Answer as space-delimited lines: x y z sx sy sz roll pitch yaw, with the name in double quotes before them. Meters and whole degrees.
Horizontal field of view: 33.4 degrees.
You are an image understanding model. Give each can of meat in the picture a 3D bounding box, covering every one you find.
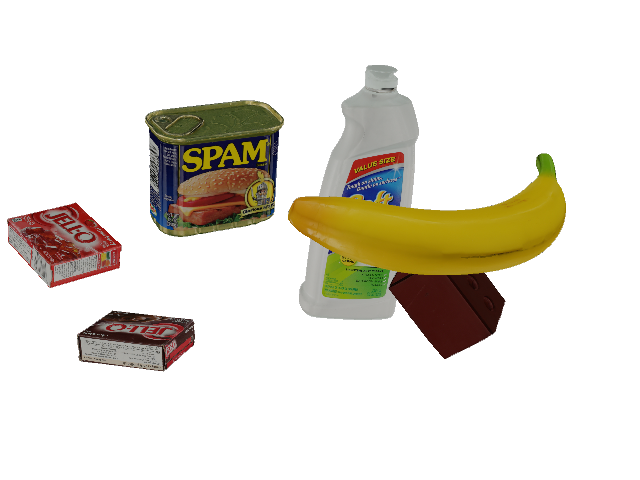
"can of meat" -0.082 -0.055 0.822 0.101 0.084 0.057 -10 32 -25

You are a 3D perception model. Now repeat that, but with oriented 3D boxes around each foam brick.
"foam brick" 0.101 0.043 0.846 0.051 0.078 0.053 -32 12 31

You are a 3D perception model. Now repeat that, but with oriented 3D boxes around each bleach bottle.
"bleach bottle" 0.039 -0.047 1.047 0.102 0.251 0.068 3 23 -6

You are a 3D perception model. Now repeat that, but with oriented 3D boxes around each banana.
"banana" 0.077 -0.009 0.619 0.197 0.037 0.070 -10 43 -32

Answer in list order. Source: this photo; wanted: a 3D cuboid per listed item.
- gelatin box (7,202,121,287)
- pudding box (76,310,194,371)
"gelatin box" -0.240 0.002 0.996 0.073 0.030 0.089 -17 40 -37
"pudding box" -0.218 0.118 1.266 0.114 0.039 0.090 3 15 16
